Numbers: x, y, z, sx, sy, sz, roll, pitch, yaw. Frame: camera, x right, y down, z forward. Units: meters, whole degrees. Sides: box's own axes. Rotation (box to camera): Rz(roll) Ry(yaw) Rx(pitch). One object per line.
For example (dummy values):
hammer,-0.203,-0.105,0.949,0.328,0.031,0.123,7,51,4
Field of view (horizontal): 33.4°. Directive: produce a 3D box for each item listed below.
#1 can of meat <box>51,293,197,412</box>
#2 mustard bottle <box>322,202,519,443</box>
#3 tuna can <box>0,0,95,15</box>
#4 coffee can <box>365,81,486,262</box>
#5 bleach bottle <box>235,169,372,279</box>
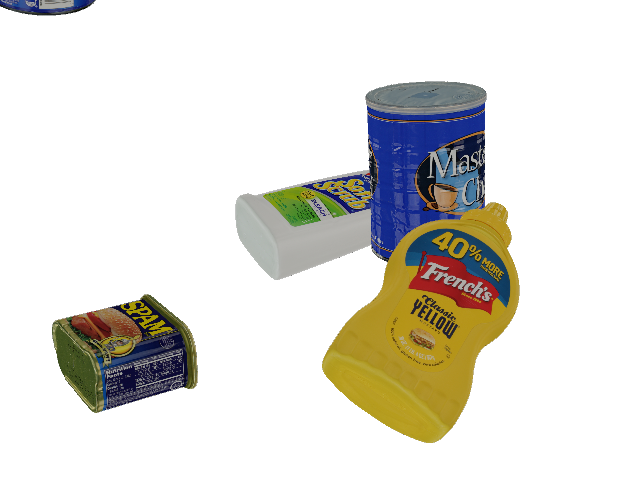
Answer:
can of meat,-0.159,0.090,0.858,0.083,0.057,0.102,-14,25,-30
mustard bottle,0.086,0.042,0.750,0.096,0.191,0.058,33,-34,5
tuna can,-0.207,-0.200,0.792,0.086,0.034,0.086,6,36,-5
coffee can,0.093,-0.060,0.931,0.103,0.140,0.103,-3,20,1
bleach bottle,0.040,-0.038,1.163,0.250,0.068,0.103,-19,43,-23
